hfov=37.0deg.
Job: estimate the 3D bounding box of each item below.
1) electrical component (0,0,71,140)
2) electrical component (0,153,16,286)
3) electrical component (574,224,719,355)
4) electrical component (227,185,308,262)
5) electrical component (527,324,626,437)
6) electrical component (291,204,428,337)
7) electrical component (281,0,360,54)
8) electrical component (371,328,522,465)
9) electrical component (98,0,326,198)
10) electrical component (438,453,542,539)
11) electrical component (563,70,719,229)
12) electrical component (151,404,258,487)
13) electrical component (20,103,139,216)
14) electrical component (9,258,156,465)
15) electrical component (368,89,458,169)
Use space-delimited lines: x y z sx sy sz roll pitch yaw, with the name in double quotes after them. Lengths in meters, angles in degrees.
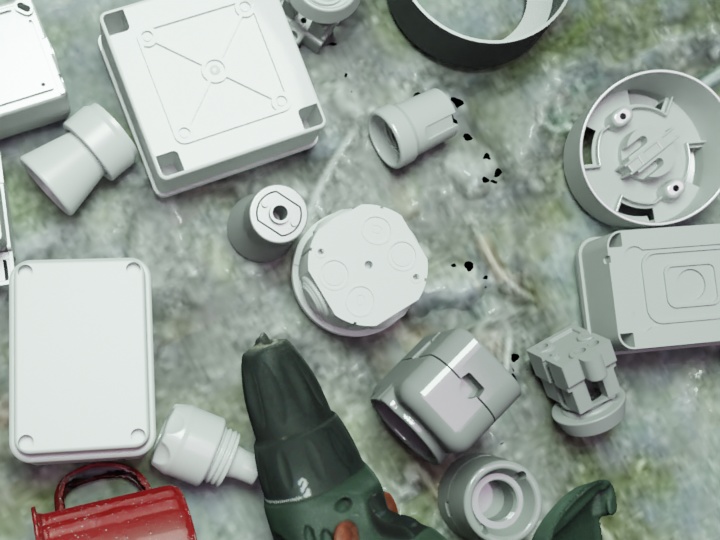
-0.224 -0.108 0.625 0.096 0.061 0.061 -21 87 -14 "electrical component"
-0.262 -0.025 0.605 0.121 0.063 0.078 -7 85 -13 "electrical component"
0.203 0.012 0.703 0.113 0.057 0.078 -4 84 -13 "electrical component"
-0.054 -0.030 0.649 0.044 0.065 0.044 1 84 -14 "electrical component"
0.140 0.071 0.682 0.048 0.066 0.055 -27 108 -14 "electrical component"
0.000 0.000 0.664 0.080 0.051 0.080 2 82 -12 "electrical component"
-0.026 -0.173 0.679 0.048 0.055 0.066 35 77 -5 "electrical component"
0.047 0.076 0.641 0.059 0.095 0.053 -44 93 -14 "electrical component"
-0.091 -0.114 0.657 0.109 0.056 0.108 -21 87 -14 "electrical component"
0.081 0.142 0.665 0.055 0.047 0.055 2 82 -12 "electrical component"
0.187 -0.076 0.707 0.099 0.064 0.099 2 83 -12 "electrical component"
-0.089 0.107 0.635 0.062 0.043 0.043 24 78 -9 "electrical component"
-0.166 -0.066 0.640 0.055 0.045 0.045 -43 93 -14 "electrical component"
-0.158 0.052 0.613 0.078 0.057 0.113 -2 76 -12 "electrical component"
0.034 -0.092 0.690 0.046 0.040 0.040 -28 89 -20 "electrical component"
